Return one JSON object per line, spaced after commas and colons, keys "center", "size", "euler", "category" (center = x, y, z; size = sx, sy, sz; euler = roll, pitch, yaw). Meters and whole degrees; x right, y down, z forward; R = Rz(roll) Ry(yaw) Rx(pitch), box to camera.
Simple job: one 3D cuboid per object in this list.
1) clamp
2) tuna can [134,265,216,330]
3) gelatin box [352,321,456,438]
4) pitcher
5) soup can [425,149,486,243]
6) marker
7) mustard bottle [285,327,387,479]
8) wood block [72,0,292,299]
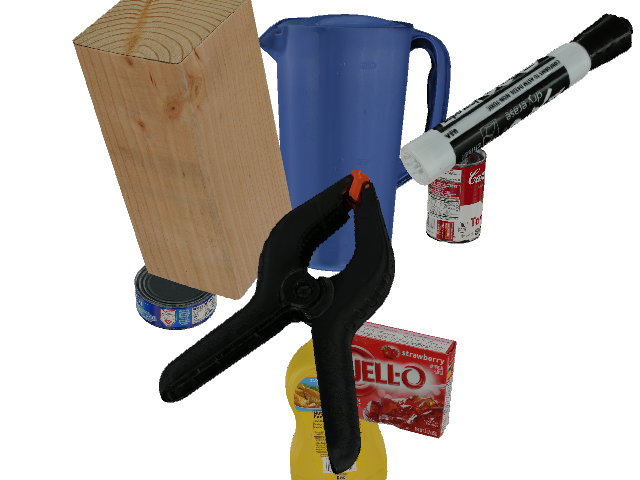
{"center": [0.000, 0.044, 0.600], "size": [0.120, 0.171, 0.039], "euler": [29, -13, 16], "category": "clamp"}
{"center": [-0.151, 0.055, 1.115], "size": [0.086, 0.034, 0.086], "euler": [3, 35, -2], "category": "tuna can"}
{"center": [0.057, 0.106, 0.826], "size": [0.089, 0.073, 0.030], "euler": [11, 22, 19], "category": "gelatin box"}
{"center": [0.030, -0.098, 1.048], "size": [0.149, 0.243, 0.144], "euler": [12, 19, 34], "category": "pitcher"}
{"center": [0.159, -0.055, 1.261], "size": [0.068, 0.102, 0.068], "euler": [0, 26, 0], "category": "soup can"}
{"center": [0.086, -0.062, 0.454], "size": [0.121, 0.020, 0.020], "euler": [-34, 10, -16], "category": "marker"}
{"center": [0.014, 0.151, 1.035], "size": [0.096, 0.192, 0.058], "euler": [-3, 21, -1], "category": "mustard bottle"}
{"center": [-0.091, -0.069, 0.765], "size": [0.090, 0.206, 0.090], "euler": [15, 47, 27], "category": "wood block"}
